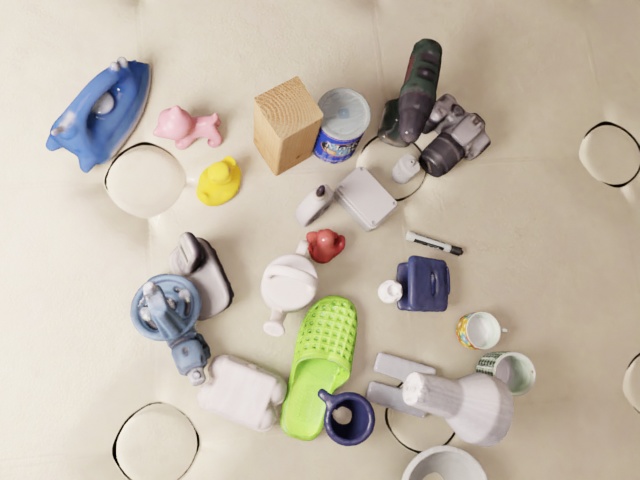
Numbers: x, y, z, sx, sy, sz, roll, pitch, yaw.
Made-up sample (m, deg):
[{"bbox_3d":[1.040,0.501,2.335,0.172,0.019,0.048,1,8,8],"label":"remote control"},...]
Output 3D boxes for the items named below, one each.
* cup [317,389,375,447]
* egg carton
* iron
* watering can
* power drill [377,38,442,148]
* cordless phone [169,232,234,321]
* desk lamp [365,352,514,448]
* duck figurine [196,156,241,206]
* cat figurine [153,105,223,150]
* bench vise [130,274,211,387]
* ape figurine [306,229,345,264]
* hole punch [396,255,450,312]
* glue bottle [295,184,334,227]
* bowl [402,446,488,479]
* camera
[{"bbox_3d":[0.036,0.312,1.037,0.118,0.095,0.092,42,77,2],"label":"cup"},{"bbox_3d":[-0.139,0.275,1.034,0.150,0.069,0.107,21,77,-3],"label":"egg carton"},{"bbox_3d":[-0.405,-0.262,1.068,0.118,0.141,0.258,31,77,0],"label":"iron"},{"bbox_3d":[-0.053,0.084,1.020,0.101,0.194,0.173,-2,79,-8],"label":"watering can"},{"bbox_3d":[0.175,-0.261,1.111,0.075,0.208,0.230,16,77,-4],"label":"power drill"},{"bbox_3d":[-0.213,0.061,1.007,0.094,0.185,0.147,-28,83,-12],"label":"cordless phone"},{"bbox_3d":[0.204,0.276,1.006,0.203,0.213,0.118,17,77,-4],"label":"desk lamp"},{"bbox_3d":[-0.195,-0.117,1.096,0.077,0.086,0.105,37,77,1],"label":"duck figurine"},{"bbox_3d":[-0.252,-0.221,1.092,0.128,0.117,0.067,-9,80,-9],"label":"cat figurine"},{"bbox_3d":[-0.239,0.139,0.971,0.121,0.219,0.207,-43,87,-13],"label":"bench vise"},{"bbox_3d":[0.010,0.004,1.096,0.078,0.092,0.076,28,77,-1],"label":"ape figurine"},{"bbox_3d":[0.205,0.084,1.107,0.101,0.091,0.109,3,78,-7],"label":"hole punch"},{"bbox_3d":[-0.005,-0.073,1.068,0.078,0.173,0.037,-39,86,-13],"label":"glue bottle"},{"bbox_3d":[0.219,0.457,1.044,0.167,0.074,0.167,2,79,-7],"label":"bowl"},{"bbox_3d":[0.258,-0.207,1.167,0.143,0.100,0.137,45,77,3],"label":"camera"}]
